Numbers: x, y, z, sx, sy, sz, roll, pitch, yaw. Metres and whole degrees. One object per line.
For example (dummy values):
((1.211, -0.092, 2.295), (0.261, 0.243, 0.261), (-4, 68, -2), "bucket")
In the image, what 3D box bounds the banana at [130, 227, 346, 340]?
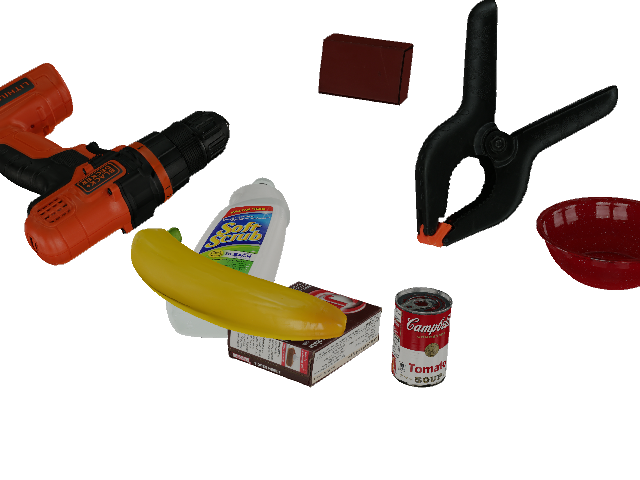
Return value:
((-0.070, 0.024, 0.698), (0.069, 0.037, 0.198), (-21, 32, -35), "banana")

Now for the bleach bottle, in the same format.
((-0.094, 0.006, 1.202), (0.102, 0.068, 0.250), (1, 35, 8), "bleach bottle")

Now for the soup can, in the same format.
((0.120, 0.116, 1.282), (0.068, 0.102, 0.068), (1, 23, -1), "soup can")

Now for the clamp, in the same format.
((0.128, -0.066, 0.735), (0.120, 0.171, 0.039), (24, 1, -3), "clamp")

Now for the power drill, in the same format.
((-0.190, -0.077, 0.863), (0.184, 0.057, 0.188), (-36, 50, -26), "power drill")

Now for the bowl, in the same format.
((0.315, 0.008, 1.160), (0.162, 0.055, 0.162), (-2, 27, 1), "bowl")

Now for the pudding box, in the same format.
((-0.013, 0.078, 0.921), (0.090, 0.039, 0.113), (15, 26, 30), "pudding box")

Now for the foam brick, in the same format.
((0.042, -0.158, 0.981), (0.078, 0.051, 0.053), (10, 18, 11), "foam brick")
